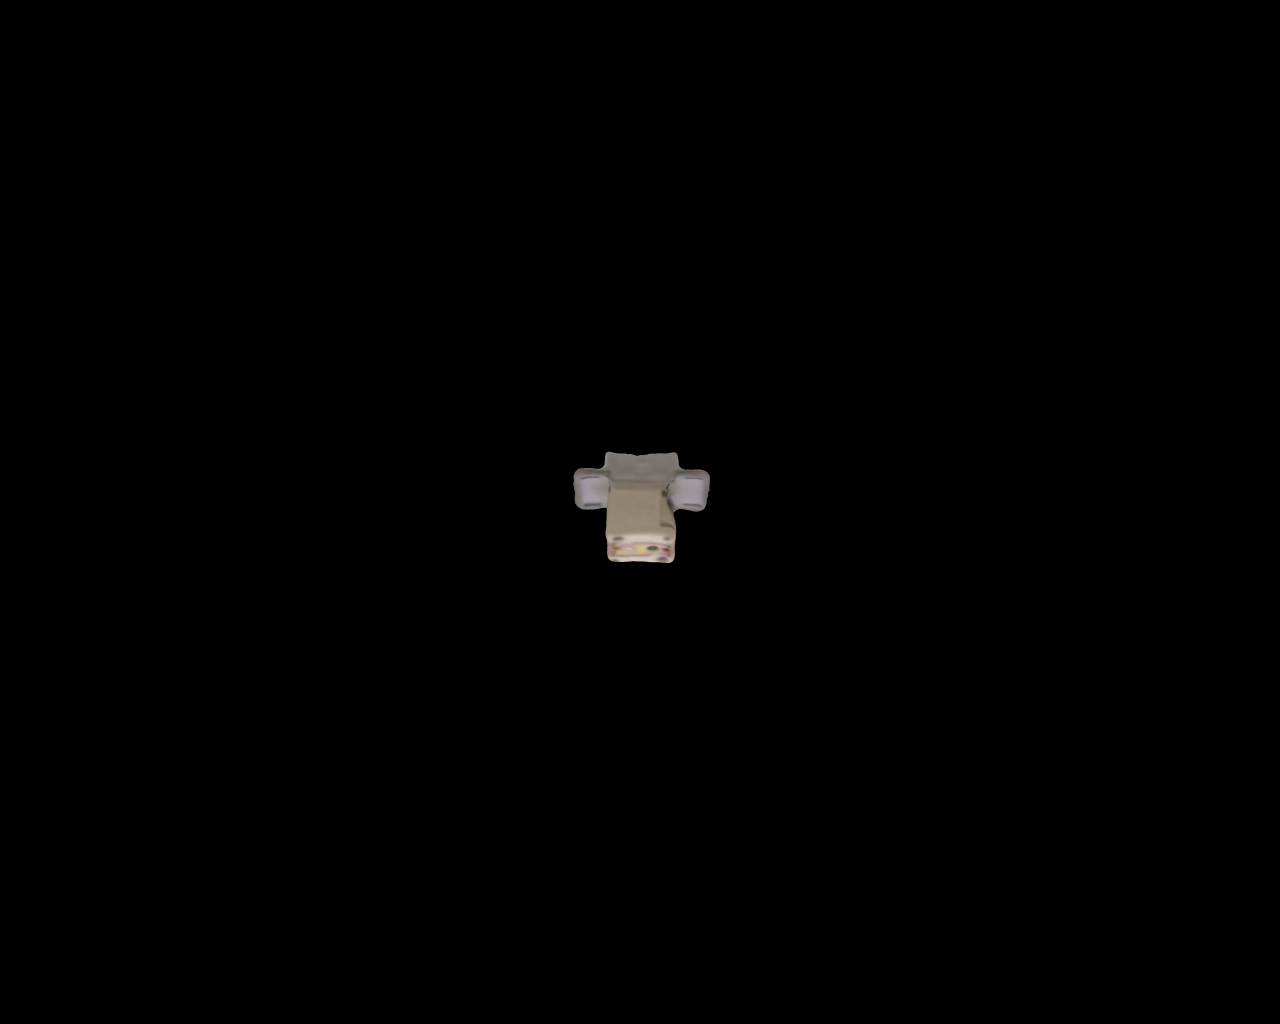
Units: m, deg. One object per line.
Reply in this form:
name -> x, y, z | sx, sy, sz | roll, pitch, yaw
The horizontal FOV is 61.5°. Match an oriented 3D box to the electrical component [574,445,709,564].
electrical component -> 0.001, -0.003, 0.650 | 0.081, 0.064, 0.042 | 0, -32, 0
